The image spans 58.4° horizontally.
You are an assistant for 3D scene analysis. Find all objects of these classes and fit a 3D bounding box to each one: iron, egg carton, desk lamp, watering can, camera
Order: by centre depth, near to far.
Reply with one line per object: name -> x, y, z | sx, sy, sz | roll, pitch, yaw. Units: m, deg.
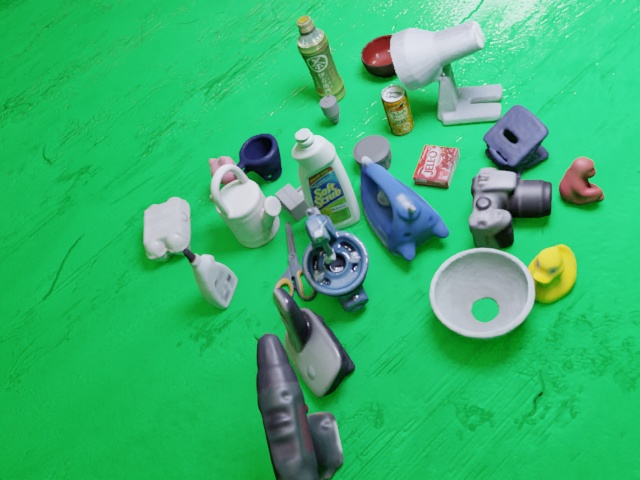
camera -> 0.342, -0.066, 1.026 | 0.136, 0.101, 0.143 | 1, 58, 22
iron -> 0.130, -0.087, 1.096 | 0.118, 0.142, 0.257 | -34, 52, -3
watering can -> -0.155, -0.076, 1.165 | 0.172, 0.194, 0.101 | -6, 55, 17
desk lamp -> 0.263, -0.347, 1.178 | 0.202, 0.214, 0.118 | -1, 57, 21
egg carton -> -0.338, -0.025, 1.280 | 0.107, 0.070, 0.150 | -19, 52, 8

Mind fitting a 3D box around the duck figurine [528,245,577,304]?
duck figurine -> 0.381, 0.043, 0.945 | 0.077, 0.086, 0.105 | 27, 70, 33

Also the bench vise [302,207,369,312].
bench vise -> 0.000, 0.011, 1.028 | 0.121, 0.220, 0.206 | -41, 53, -9

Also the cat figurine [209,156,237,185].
cat figurine -> -0.199, -0.132, 1.269 | 0.067, 0.118, 0.127 | -28, 52, 1

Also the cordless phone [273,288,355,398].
cordless phone -> -0.024, 0.167, 0.953 | 0.094, 0.185, 0.147 | -38, 52, -6

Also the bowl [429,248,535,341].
bowl -> 0.271, 0.101, 0.955 | 0.167, 0.075, 0.167 | -10, 54, 15

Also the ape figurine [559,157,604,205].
ape figurine -> 0.464, -0.110, 1.014 | 0.076, 0.092, 0.078 | -4, 56, 19

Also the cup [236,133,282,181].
cup -> -0.132, -0.167, 1.282 | 0.118, 0.095, 0.091 | -44, 53, -12

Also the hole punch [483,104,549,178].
hole punch -> 0.376, -0.190, 1.104 | 0.101, 0.091, 0.108 | -31, 52, -1

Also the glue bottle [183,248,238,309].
glue bottle -> -0.217, 0.064, 1.106 | 0.037, 0.173, 0.078 | 6, 60, 25

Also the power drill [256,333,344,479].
power drill -> -0.034, 0.278, 0.866 | 0.075, 0.209, 0.229 | -20, 52, 7
